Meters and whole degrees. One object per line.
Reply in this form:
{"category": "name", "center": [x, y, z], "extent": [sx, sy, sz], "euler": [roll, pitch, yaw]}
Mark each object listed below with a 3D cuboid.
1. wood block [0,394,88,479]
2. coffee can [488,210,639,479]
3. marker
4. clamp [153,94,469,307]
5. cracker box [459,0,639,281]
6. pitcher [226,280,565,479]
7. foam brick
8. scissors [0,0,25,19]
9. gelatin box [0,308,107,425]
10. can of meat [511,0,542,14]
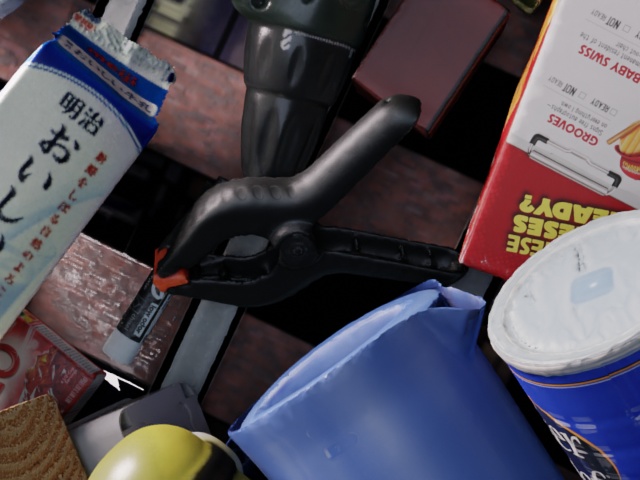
{"category": "wood block", "center": [-0.220, 0.161, 0.554], "extent": [0.206, 0.090, 0.091], "euler": [-24, 88, 30]}
{"category": "coffee can", "center": [0.155, 0.071, 0.490], "extent": [0.103, 0.103, 0.140], "euler": [-33, 112, 5]}
{"category": "marker", "center": [-0.086, 0.016, 0.611], "extent": [0.020, 0.020, 0.121], "euler": [32, 94, 5]}
{"category": "clamp", "center": [-0.004, 0.001, 0.579], "extent": [0.172, 0.039, 0.120], "euler": [-22, 118, 15]}
{"category": "cracker box", "center": [0.182, -0.065, 0.527], "extent": [0.164, 0.072, 0.214], "euler": [20, 113, 7]}
{"category": "pitcher", "center": [0.065, 0.156, 0.550], "extent": [0.144, 0.149, 0.243], "euler": [-35, 90, -20]}
{"category": "foam brick", "center": [0.059, -0.101, 0.579], "extent": [0.051, 0.053, 0.078], "euler": [34, 92, 5]}
{"category": "scissors", "center": [-0.236, -0.115, 0.605], "extent": [0.096, 0.016, 0.201], "euler": [35, 78, 14]}
{"category": "gelatin box", "center": [-0.180, 0.091, 0.617], "extent": [0.073, 0.030, 0.089], "euler": [38, 93, 6]}
{"category": "can of meat", "center": [0.113, -0.188, 0.571], "extent": [0.084, 0.057, 0.102], "euler": [-42, 87, 3]}
